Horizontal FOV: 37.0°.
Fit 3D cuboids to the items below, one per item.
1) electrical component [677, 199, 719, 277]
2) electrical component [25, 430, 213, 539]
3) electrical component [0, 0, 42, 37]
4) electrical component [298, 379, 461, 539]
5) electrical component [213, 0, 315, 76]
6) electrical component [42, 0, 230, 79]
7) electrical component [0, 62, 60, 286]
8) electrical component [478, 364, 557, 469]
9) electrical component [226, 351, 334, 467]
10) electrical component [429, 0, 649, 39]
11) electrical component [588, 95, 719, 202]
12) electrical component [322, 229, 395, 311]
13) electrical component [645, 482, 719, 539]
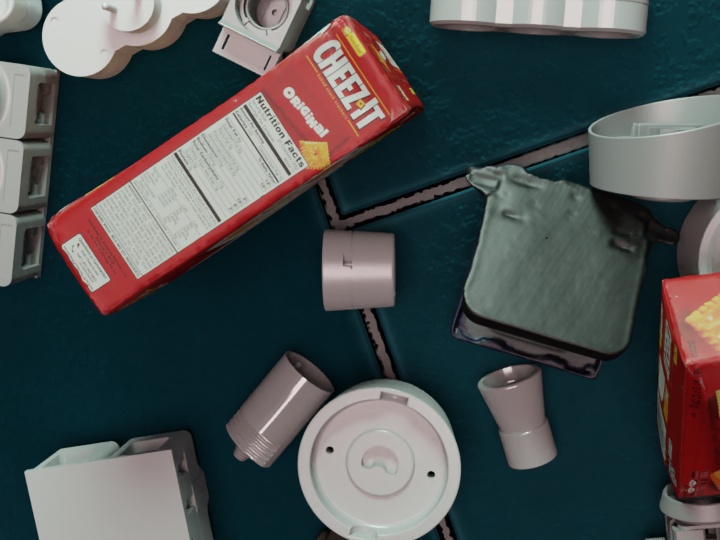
[{"bbox_3d":[0.264,-0.008,0.690,0.108,0.060,0.108,1,97,6],"label":"electrical component"},{"bbox_3d":[-0.158,0.216,0.767,0.105,0.060,0.186,-10,96,8],"label":"electrical component"},{"bbox_3d":[-0.269,-0.187,0.729,0.095,0.059,0.053,-5,96,7],"label":"electrical component"},{"bbox_3d":[0.016,0.126,0.736,0.108,0.060,0.108,1,97,6],"label":"electrical component"},{"bbox_3d":[-0.058,-0.170,0.705,0.042,0.064,0.081,28,99,3],"label":"electrical component"},{"bbox_3d":[-0.148,-0.174,0.710,0.138,0.073,0.052,-27,93,9],"label":"electrical component"},{"bbox_3d":[-0.268,-0.070,0.743,0.089,0.061,0.150,9,98,5],"label":"electrical component"},{"bbox_3d":[0.110,0.102,0.732,0.044,0.044,0.065,-16,100,8],"label":"electrical component"},{"bbox_3d":[-0.060,0.101,0.750,0.043,0.043,0.081,40,100,0],"label":"electrical component"},{"bbox_3d":[0.116,-0.190,0.689,0.138,0.052,0.073,4,98,6],"label":"electrical component"},{"bbox_3d":[0.193,-0.077,0.673,0.099,0.099,0.064,3,104,6],"label":"electrical component"},{"bbox_3d":[0.000,0.000,0.726,0.047,0.055,0.055,0,97,3],"label":"electrical component"},{"bbox_3d":[0.232,0.174,0.719,0.078,0.058,0.057,-7,99,8],"label":"electrical component"}]
